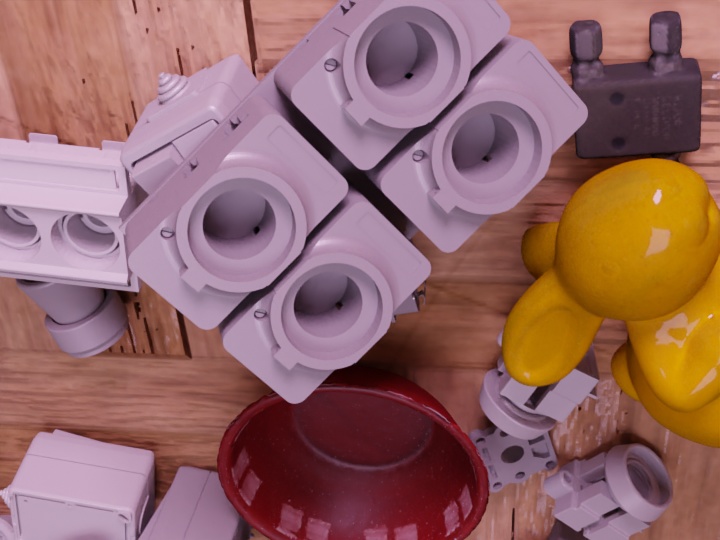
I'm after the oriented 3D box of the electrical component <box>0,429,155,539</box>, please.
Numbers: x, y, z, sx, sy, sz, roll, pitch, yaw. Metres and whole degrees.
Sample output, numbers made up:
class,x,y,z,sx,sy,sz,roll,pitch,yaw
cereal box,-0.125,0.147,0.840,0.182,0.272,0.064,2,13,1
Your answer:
class,x,y,z,sx,sy,sz,roll,pitch,yaw
electrical component,-0.186,0.147,0.706,0.096,0.061,0.061,10,128,1

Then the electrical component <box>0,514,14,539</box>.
class,x,y,z,sx,sy,sz,roll,pitch,yaw
electrical component,-0.208,0.206,0.762,0.138,0.052,0.074,7,170,14

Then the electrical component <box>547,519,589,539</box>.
class,x,y,z,sx,sy,sz,roll,pitch,yaw
electrical component,0.120,0.205,0.710,0.076,0.047,0.083,13,128,-1

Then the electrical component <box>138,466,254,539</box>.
class,x,y,z,sx,sy,sz,roll,pitch,yaw
electrical component,-0.110,0.184,0.700,0.061,0.096,0.061,11,129,5

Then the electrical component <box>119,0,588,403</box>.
class,x,y,z,sx,sy,sz,roll,pitch,yaw
electrical component,-0.003,-0.042,0.478,0.186,0.060,0.105,-45,113,4

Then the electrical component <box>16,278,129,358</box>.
class,x,y,z,sx,sy,sz,roll,pitch,yaw
electrical component,-0.162,0.016,0.611,0.045,0.045,0.055,-12,125,18

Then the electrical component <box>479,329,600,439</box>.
class,x,y,z,sx,sy,sz,roll,pitch,yaw
electrical component,0.099,0.062,0.604,0.066,0.048,0.055,25,120,-10

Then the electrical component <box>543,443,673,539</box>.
class,x,y,z,sx,sy,sz,roll,pitch,yaw
electrical component,0.155,0.135,0.652,0.066,0.048,0.055,35,132,-17

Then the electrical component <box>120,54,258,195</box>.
class,x,y,z,sx,sy,sz,roll,pitch,yaw
electrical component,-0.071,-0.055,0.531,0.062,0.061,0.096,-24,120,25

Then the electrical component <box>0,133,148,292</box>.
class,x,y,z,sx,sy,sz,roll,pitch,yaw
electrical component,-0.174,-0.035,0.561,0.121,0.063,0.078,6,128,4

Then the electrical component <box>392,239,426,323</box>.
class,x,y,z,sx,sy,sz,roll,pitch,yaw
electrical component,0.000,0.000,0.575,0.064,0.042,0.081,-10,126,12
